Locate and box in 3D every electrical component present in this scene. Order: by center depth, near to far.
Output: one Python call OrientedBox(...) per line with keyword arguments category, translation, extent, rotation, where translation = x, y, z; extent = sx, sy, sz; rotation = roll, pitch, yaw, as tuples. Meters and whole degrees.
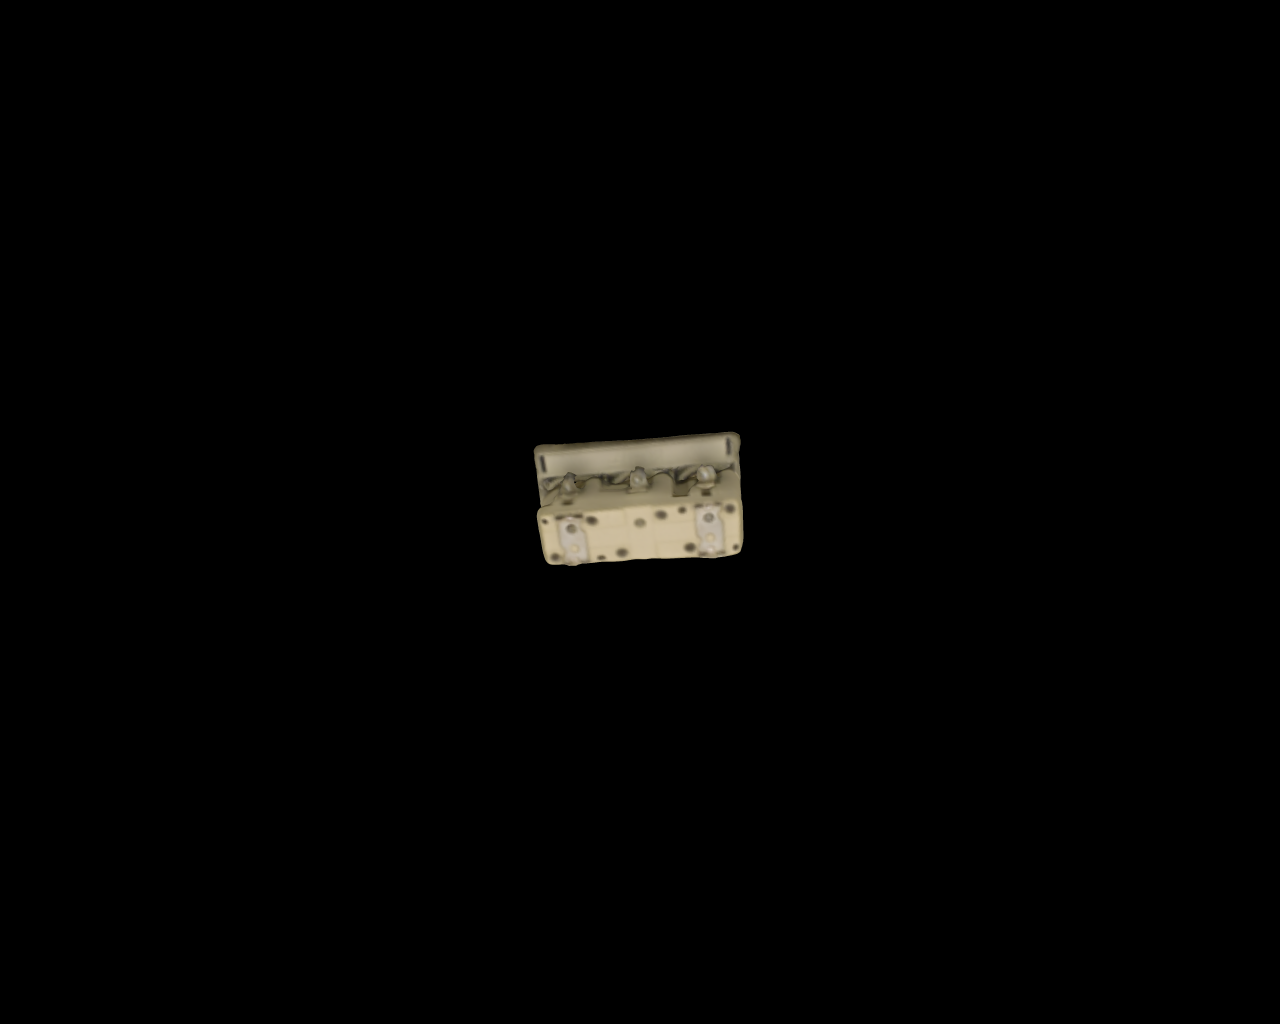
OrientedBox(category="electrical component", translation=(0.001, -0.003, 0.650), extent=(0.121, 0.078, 0.063), rotation=(-3, 35, 2))
